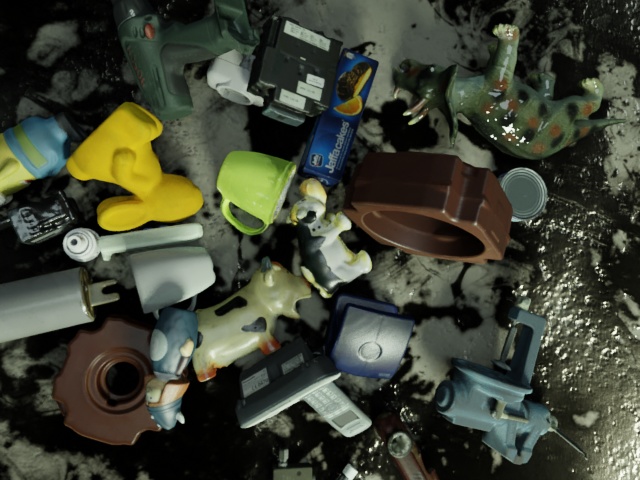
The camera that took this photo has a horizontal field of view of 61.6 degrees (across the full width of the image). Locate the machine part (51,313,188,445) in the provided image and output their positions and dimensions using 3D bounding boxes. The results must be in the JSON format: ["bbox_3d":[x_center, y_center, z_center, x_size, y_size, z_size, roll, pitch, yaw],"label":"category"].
[{"bbox_3d":[-0.271,0.190,0.737,0.179,0.056,0.179,1,86,-10],"label":"machine part"}]

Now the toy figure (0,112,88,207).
[{"bbox_3d":[-0.409,-0.112,0.724,0.180,0.082,0.089,-37,80,-6],"label":"toy figure"}]

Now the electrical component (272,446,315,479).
[{"bbox_3d":[-0.039,0.349,0.784,0.063,0.021,0.094,0,84,-11],"label":"electrical component"}]

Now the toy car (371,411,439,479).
[{"bbox_3d":[0.141,0.341,0.784,0.053,0.089,0.202,-30,91,-13],"label":"toy car"}]

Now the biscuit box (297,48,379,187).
[{"bbox_3d":[0.027,-0.184,0.821,0.063,0.059,0.202,19,82,-9],"label":"biscuit box"}]

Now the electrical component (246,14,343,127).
[{"bbox_3d":[-0.038,-0.235,0.766,0.115,0.058,0.134,17,81,-21],"label":"electrical component"}]

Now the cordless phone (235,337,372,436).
[{"bbox_3d":[-0.019,0.242,0.771,0.147,0.089,0.184,-32,123,9],"label":"cordless phone"}]

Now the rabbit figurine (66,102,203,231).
[{"bbox_3d":[-0.245,-0.082,0.738,0.173,0.122,0.162,42,82,-24],"label":"rabbit figurine"}]

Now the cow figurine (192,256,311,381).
[{"bbox_3d":[-0.104,0.104,0.764,0.195,0.085,0.127,-24,91,-7],"label":"cow figurine"}]

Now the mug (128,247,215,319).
[{"bbox_3d":[-0.201,0.059,0.751,0.107,0.081,0.109,-17,106,-18],"label":"mug"}]

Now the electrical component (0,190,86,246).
[{"bbox_3d":[-0.387,-0.021,0.722,0.119,0.075,0.047,-27,91,-16],"label":"electrical component"}]

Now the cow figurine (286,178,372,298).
[{"bbox_3d":[-0.003,-0.003,0.792,0.098,0.068,0.167,-31,92,-16],"label":"cow figurine"}]

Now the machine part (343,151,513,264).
[{"bbox_3d":[0.151,-0.043,0.746,0.200,0.202,0.087,35,67,-51],"label":"machine part"}]

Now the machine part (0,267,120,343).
[{"bbox_3d":[-0.392,0.089,0.711,0.243,0.079,0.079,-12,88,-10],"label":"machine part"}]

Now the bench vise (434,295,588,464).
[{"bbox_3d":[0.291,0.205,0.810,0.224,0.129,0.240,19,88,-9],"label":"bench vise"}]

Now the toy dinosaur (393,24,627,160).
[{"bbox_3d":[0.316,-0.198,0.854,0.405,0.131,0.192,23,94,-13],"label":"toy dinosaur"}]

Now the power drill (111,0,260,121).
[{"bbox_3d":[-0.195,-0.295,0.736,0.207,0.086,0.232,-13,93,24],"label":"power drill"}]

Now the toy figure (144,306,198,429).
[{"bbox_3d":[-0.195,0.164,0.692,0.058,0.064,0.154,12,81,-20],"label":"toy figure"}]

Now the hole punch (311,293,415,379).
[{"bbox_3d":[0.069,0.145,0.790,0.142,0.092,0.115,13,87,-13],"label":"hole punch"}]

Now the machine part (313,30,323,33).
[{"bbox_3d":[-0.030,-0.261,0.829,0.084,0.039,0.138,8,82,-15],"label":"machine part"}]
